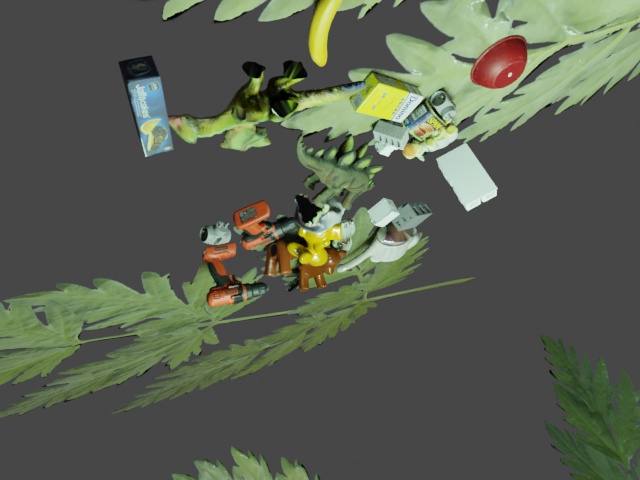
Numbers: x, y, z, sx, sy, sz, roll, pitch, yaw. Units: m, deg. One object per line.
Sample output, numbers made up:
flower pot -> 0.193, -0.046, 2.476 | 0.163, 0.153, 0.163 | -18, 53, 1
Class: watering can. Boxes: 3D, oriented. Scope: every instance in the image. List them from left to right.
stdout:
watering can -> 0.233, 0.028, 1.951 | 0.349, 0.106, 0.219 | -18, 153, -16

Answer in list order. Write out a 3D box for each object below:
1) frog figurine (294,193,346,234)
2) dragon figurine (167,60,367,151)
frog figurine -> 0.005, -0.077, 1.535 | 0.137, 0.123, 0.159 | 0, 176, 28
dragon figurine -> -0.117, -0.267, 1.110 | 0.412, 0.123, 0.239 | -9, 167, -28
